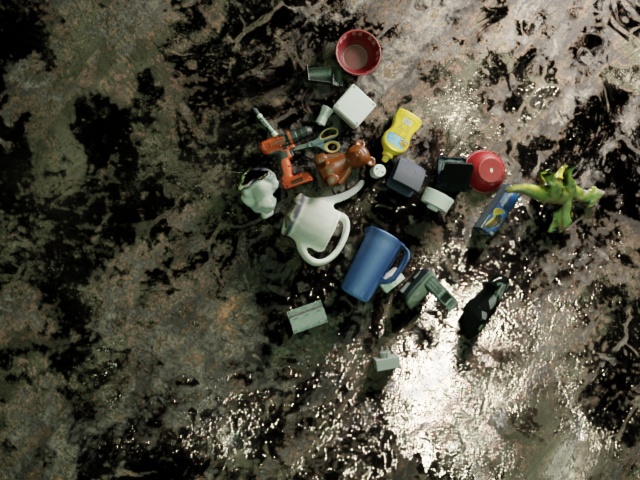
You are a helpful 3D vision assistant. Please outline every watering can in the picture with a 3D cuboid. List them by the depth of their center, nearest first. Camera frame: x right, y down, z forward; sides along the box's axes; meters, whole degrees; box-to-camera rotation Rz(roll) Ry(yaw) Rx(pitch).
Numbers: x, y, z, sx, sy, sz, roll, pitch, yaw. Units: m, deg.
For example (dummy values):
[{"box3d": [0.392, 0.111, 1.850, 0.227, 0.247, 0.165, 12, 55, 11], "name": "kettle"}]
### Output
[{"box3d": [0.005, -0.088, 1.740, 0.224, 0.352, 0.103, 25, -17, -7], "name": "watering can"}]

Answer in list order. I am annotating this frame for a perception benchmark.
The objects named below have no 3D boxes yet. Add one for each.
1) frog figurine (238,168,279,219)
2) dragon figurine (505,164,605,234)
[{"box3d": [-0.195, -0.158, 1.723, 0.138, 0.156, 0.124, -40, 41, -14], "name": "frog figurine"}, {"box3d": [0.843, -0.137, 1.843, 0.412, 0.241, 0.122, -19, 10, -15], "name": "dragon figurine"}]
